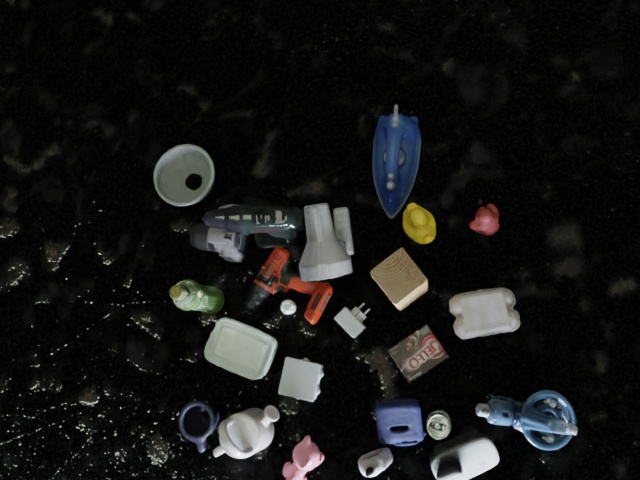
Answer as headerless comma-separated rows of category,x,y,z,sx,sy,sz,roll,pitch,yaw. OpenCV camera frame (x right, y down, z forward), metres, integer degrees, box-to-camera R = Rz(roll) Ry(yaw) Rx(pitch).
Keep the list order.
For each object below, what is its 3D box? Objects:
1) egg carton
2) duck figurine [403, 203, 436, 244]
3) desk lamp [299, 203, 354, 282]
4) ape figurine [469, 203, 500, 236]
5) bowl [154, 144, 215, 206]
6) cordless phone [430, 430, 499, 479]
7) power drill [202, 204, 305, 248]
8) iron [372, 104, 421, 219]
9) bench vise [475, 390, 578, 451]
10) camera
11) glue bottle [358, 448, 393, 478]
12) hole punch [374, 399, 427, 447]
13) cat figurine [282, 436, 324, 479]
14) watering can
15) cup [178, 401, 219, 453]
egg carton,0.375,0.166,1.312,0.150,0.069,0.107,-12,78,8
duck figurine,0.237,-0.043,1.368,0.077,0.086,0.104,-26,76,5
desk lamp,0.012,0.005,1.333,0.117,0.214,0.203,-9,78,9
ape figurine,0.386,-0.049,1.338,0.078,0.092,0.076,-26,76,5
bowl,-0.343,-0.162,1.501,0.167,0.075,0.167,-2,79,10
cordless phone,0.306,0.472,1.207,0.147,0.185,0.094,-29,76,4
power drill,-0.139,-0.035,1.371,0.229,0.208,0.075,-3,79,10
iron,0.178,-0.191,1.377,0.118,0.141,0.258,3,80,11
bench vise,0.437,0.381,1.183,0.207,0.220,0.121,-13,77,8
camera,-0.256,-0.022,1.445,0.136,0.101,0.143,6,81,11
glue bottle,0.116,0.490,1.244,0.078,0.173,0.037,-25,76,5
hole punch,0.181,0.413,1.290,0.108,0.091,0.101,-7,78,9
cat figurine,-0.041,0.506,1.299,0.067,0.118,0.128,36,87,15
watering can,-0.171,0.435,1.296,0.100,0.194,0.173,32,87,15
cup,-0.276,0.440,1.365,0.091,0.095,0.118,-14,77,8
